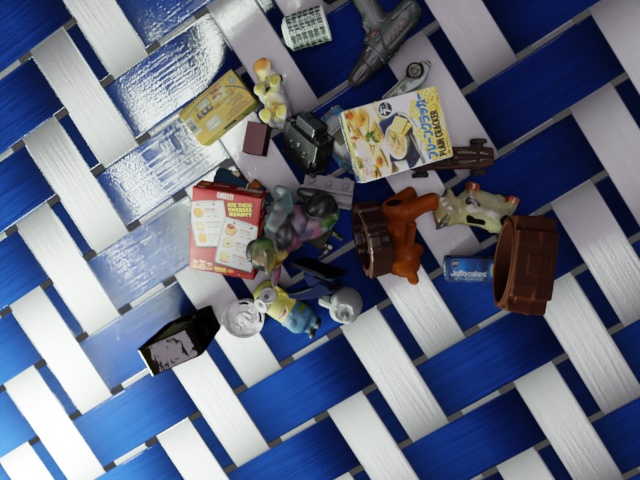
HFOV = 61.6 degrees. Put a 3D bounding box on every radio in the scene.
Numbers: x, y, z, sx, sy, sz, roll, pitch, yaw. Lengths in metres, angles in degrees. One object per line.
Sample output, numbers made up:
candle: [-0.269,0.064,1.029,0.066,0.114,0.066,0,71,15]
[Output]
radio: [-0.322,0.229,1.268,0.131,0.229,0.073,-24,97,4]

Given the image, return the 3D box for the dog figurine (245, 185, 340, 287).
dog figurine: [-0.063,-0.004,1.212,0.192,0.108,0.219,8,65,12]

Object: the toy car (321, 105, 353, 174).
toy car: [0.062,-0.235,1.243,0.109,0.103,0.161,-37,93,7]

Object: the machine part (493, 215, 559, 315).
machine part: [0.423,0.050,1.124,0.087,0.201,0.201,7,89,9]

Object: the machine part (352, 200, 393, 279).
machine part: [0.119,-0.003,1.224,0.056,0.179,0.179,-12,95,-6]

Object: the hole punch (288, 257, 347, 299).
hole punch: [-0.008,0.102,1.275,0.116,0.142,0.092,16,96,18]

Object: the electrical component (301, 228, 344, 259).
electrical component: [-0.003,-0.005,1.302,0.102,0.045,0.078,38,100,1]

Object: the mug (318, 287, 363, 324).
mug: [0.050,0.156,1.283,0.110,0.107,0.080,21,96,1]

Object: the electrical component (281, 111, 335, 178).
electrical component: [-0.029,-0.225,1.225,0.058,0.134,0.115,-35,65,-31]

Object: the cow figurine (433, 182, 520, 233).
cow figurine: [0.346,-0.068,1.244,0.195,0.085,0.127,18,91,3]

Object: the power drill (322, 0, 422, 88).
power drill: [0.099,-0.494,1.222,0.232,0.086,0.207,-41,87,7]

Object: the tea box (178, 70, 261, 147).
tea box: [-0.239,-0.312,1.281,0.170,0.068,0.098,-36,92,7]

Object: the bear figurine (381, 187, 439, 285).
bear figurine: [0.209,-0.007,1.249,0.132,0.120,0.195,-27,113,-20]

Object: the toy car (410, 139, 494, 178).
toy car: [0.302,-0.190,1.249,0.202,0.053,0.089,0,93,7]

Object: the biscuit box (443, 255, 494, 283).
biscuit box: [0.394,0.068,1.260,0.203,0.063,0.059,1,95,5]

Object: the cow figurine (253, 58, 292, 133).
cow figurine: [-0.107,-0.340,1.262,0.068,0.098,0.167,-16,75,13]

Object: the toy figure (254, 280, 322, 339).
toy figure: [-0.082,0.168,1.312,0.180,0.089,0.082,32,86,-7]

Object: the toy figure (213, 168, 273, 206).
toy figure: [-0.182,-0.127,1.300,0.154,0.064,0.058,23,62,-1]

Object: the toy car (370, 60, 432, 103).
toy car: [0.179,-0.333,1.234,0.202,0.073,0.056,-42,88,9]
